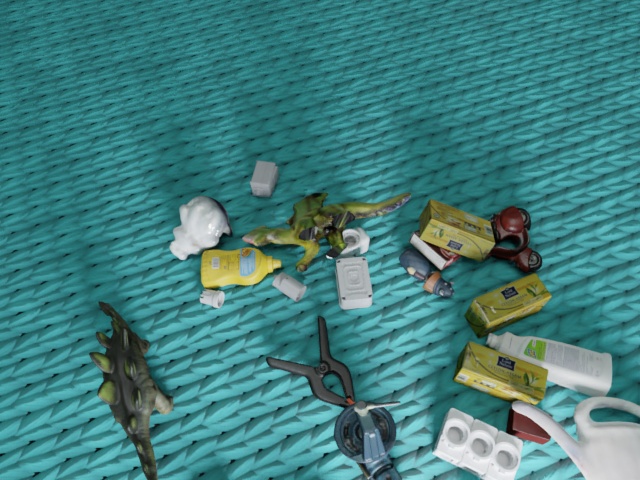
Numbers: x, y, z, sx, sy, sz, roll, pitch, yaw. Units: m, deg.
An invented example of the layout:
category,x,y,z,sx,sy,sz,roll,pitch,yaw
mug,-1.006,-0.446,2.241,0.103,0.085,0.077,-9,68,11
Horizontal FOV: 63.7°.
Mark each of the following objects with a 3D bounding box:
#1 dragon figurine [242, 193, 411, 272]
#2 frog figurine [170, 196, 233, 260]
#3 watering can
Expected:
category,x,y,z,sx,sy,sz,roll,pitch,yaw
dragon figurine,0.004,-0.065,1.288,0.411,0.119,0.247,-25,35,-4
frog figurine,-0.313,-0.032,1.297,0.161,0.120,0.138,-33,82,-31
watering can,0.541,0.416,0.990,0.347,0.102,0.229,7,56,-12
